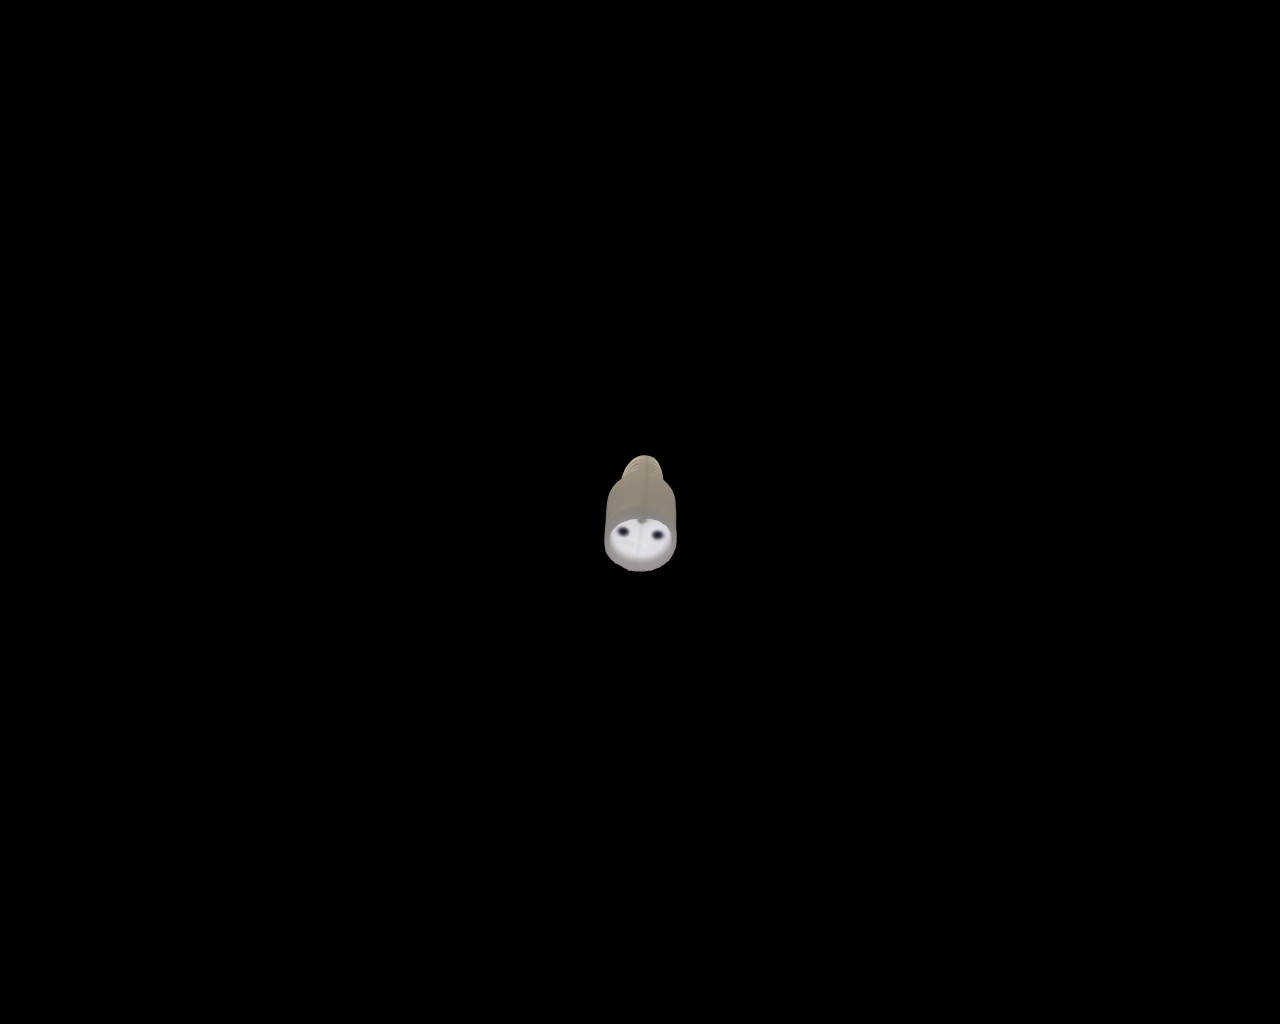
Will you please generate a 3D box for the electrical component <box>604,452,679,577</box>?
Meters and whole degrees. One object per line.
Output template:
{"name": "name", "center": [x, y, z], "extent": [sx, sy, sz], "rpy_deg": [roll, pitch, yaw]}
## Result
{"name": "electrical component", "center": [0.001, -0.003, 0.650], "extent": [0.043, 0.043, 0.081], "rpy_deg": [0, 34, 0]}
